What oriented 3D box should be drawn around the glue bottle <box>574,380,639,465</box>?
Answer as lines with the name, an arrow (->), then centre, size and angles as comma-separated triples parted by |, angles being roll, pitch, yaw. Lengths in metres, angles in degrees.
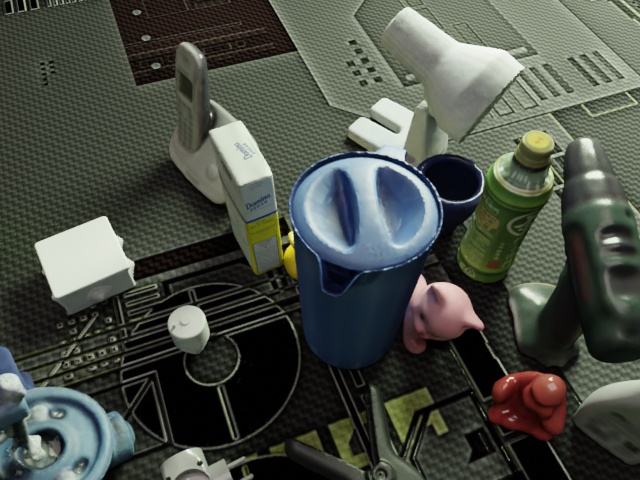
glue bottle -> 0.313, 0.161, 0.552 | 0.078, 0.173, 0.037 | 38, 62, 22

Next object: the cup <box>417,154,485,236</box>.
cup -> 0.150, -0.044, 0.737 | 0.118, 0.095, 0.091 | -27, 60, -19

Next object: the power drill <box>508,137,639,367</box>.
power drill -> 0.273, 0.037, 0.616 | 0.075, 0.208, 0.229 | 0, 55, -2

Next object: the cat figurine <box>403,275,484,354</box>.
cat figurine -> 0.123, 0.068, 0.643 | 0.067, 0.118, 0.127 | -21, 58, -16

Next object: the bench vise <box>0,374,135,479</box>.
bench vise -> -0.268, 0.199, 0.473 | 0.121, 0.220, 0.208 | 33, 60, 19

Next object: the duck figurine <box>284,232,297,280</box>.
duck figurine -> 0.006, 0.003, 0.704 | 0.104, 0.086, 0.077 | -10, 56, -9

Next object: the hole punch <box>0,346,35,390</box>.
hole punch -> -0.336, 0.173, 0.567 | 0.109, 0.091, 0.101 | -25, 59, -18

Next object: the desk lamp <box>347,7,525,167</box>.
desk lamp -> 0.145, -0.188, 0.766 | 0.202, 0.213, 0.118 | 34, 60, 20

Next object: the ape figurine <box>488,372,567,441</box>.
ape figurine -> 0.225, 0.166, 0.595 | 0.076, 0.092, 0.077 | -24, 59, -18

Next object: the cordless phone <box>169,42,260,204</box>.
cordless phone -> -0.142, -0.150, 0.745 | 0.094, 0.185, 0.147 | -37, 64, -24
